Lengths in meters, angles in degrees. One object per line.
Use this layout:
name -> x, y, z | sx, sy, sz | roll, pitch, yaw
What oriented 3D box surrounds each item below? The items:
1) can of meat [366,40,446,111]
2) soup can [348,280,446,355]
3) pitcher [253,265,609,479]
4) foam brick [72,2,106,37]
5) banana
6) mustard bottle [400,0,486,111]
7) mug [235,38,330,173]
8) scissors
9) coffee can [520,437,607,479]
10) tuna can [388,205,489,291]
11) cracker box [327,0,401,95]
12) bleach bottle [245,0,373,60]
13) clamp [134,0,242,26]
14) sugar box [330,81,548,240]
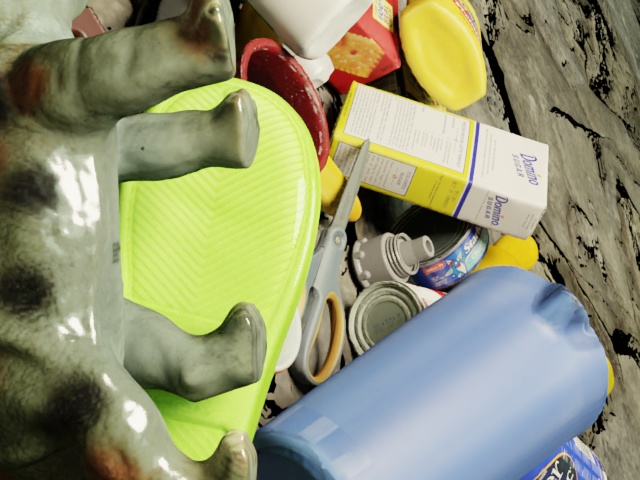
can of meat -> 0.076, -0.123, 0.967 | 0.102, 0.058, 0.084 | 33, 43, -48
soup can -> 0.075, 0.070, 0.829 | 0.102, 0.069, 0.068 | 15, 59, -55
pitcher -> 0.062, 0.124, 0.677 | 0.242, 0.145, 0.149 | -26, 114, -41
foam brick -> -0.137, -0.078, 0.577 | 0.078, 0.051, 0.053 | 62, 30, -14
banana -> -0.021, -0.098, 0.784 | 0.069, 0.037, 0.198 | -24, 103, -29
mustard bottle -> 0.112, -0.183, 0.956 | 0.096, 0.058, 0.191 | 56, 18, -14
mug -> -0.046, -0.069, 0.695 | 0.117, 0.082, 0.093 | 14, 60, -56
scissors -> -0.005, 0.001, 0.750 | 0.096, 0.016, 0.201 | 27, 62, -42
coffee can -> 0.157, 0.180, 0.862 | 0.140, 0.103, 0.103 | 43, 39, -40
tuna can -> 0.097, 0.002, 0.892 | 0.033, 0.086, 0.086 | 52, 33, -31
cracker box -> -0.016, -0.248, 0.872 | 0.213, 0.072, 0.164 | 40, 40, -41
bleach bottle -> -0.076, -0.230, 0.711 | 0.251, 0.068, 0.102 | 44, 12, 1
clamp -> -0.104, -0.161, 0.696 | 0.209, 0.036, 0.164 | -7, 70, -63
sugar box -> 0.096, -0.065, 0.867 | 0.176, 0.048, 0.093 | 21, 40, -2
